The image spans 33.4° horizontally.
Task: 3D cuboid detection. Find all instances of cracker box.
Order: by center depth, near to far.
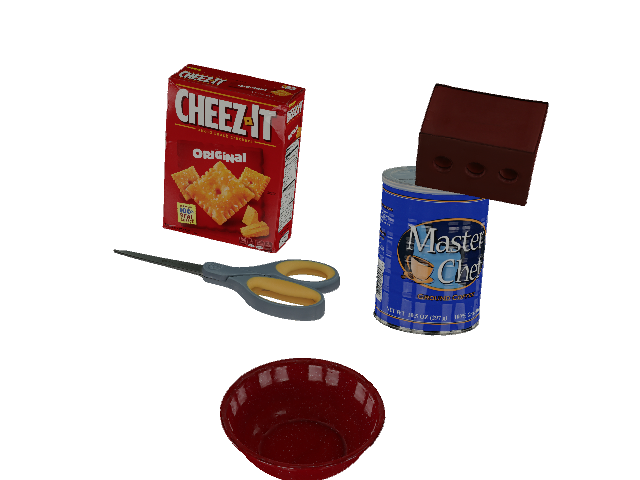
[{"bbox_3d":[-0.115,-0.102,1.372,0.164,0.214,0.072,14,29,14],"label":"cracker box"}]

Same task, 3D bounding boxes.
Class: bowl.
[{"bbox_3d":[-0.017,0.186,1.054,0.162,0.055,0.162,0,32,0],"label":"bowl"}]

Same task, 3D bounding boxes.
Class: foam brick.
[{"bbox_3d":[0.107,-0.064,0.715,0.078,0.051,0.053,11,-40,11],"label":"foam brick"}]

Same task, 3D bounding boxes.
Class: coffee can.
[{"bbox_3d":[0.105,0.007,1.014,0.103,0.140,0.103,3,15,-1],"label":"coffee can"}]

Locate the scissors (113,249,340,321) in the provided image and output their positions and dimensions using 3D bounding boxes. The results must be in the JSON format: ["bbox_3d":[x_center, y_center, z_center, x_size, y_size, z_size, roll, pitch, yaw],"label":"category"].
[{"bbox_3d":[-0.070,0.023,0.893,0.202,0.016,0.096,19,29,34],"label":"scissors"}]
